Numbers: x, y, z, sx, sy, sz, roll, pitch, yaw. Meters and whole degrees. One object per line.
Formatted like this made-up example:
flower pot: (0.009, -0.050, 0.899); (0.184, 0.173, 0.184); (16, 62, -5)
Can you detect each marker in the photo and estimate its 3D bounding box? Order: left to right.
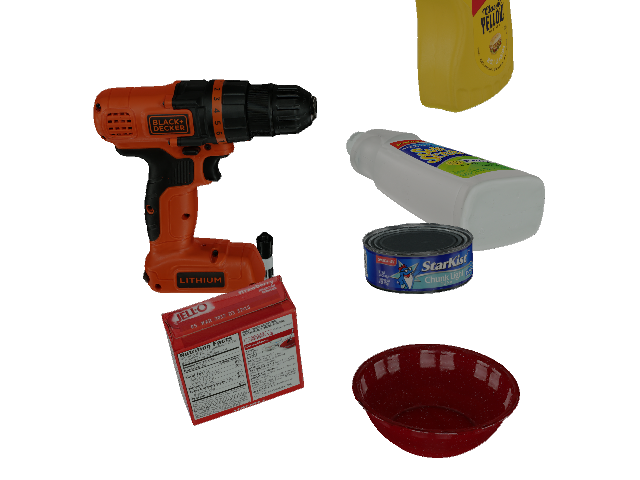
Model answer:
marker: (-0.062, 0.044, 1.205); (0.020, 0.121, 0.020); (0, 32, 0)

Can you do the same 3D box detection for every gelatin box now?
gelatin box: (-0.050, 0.066, 0.630); (0.073, 0.030, 0.089); (-18, -38, -11)

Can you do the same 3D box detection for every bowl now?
bowl: (0.111, 0.163, 1.043); (0.162, 0.055, 0.162); (0, 25, 0)

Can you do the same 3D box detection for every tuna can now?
tuna can: (0.076, 0.013, 0.829); (0.086, 0.034, 0.086); (-3, 15, 1)

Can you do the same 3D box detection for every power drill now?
power drill: (-0.091, -0.047, 0.910); (0.184, 0.188, 0.057); (0, 27, 6)

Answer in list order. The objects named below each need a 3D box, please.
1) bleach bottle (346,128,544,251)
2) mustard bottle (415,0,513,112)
bleach bottle: (0.099, -0.063, 1.046); (0.102, 0.068, 0.251); (-9, 23, -31)
mustard bottle: (0.104, -0.198, 0.782); (0.058, 0.191, 0.096); (18, 40, 35)
